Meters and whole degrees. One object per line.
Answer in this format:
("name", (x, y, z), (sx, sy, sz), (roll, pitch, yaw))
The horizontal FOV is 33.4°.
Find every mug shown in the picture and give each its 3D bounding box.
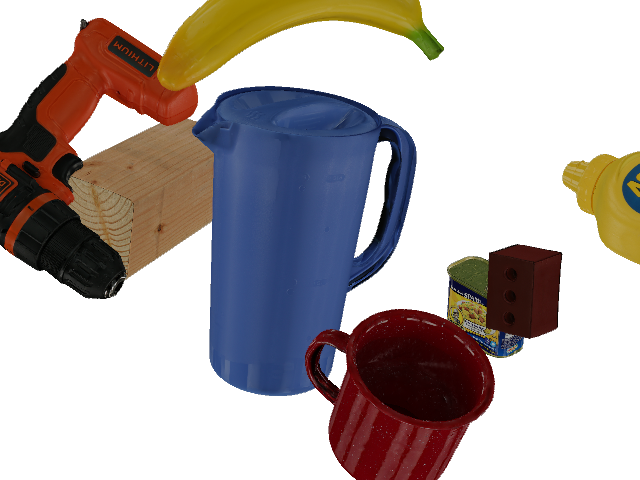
("mug", (0.041, 0.098, 0.670), (0.117, 0.082, 0.093), (27, 43, 11))

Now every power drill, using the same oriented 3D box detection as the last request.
("power drill", (-0.176, -0.066, 0.790), (0.184, 0.187, 0.057), (35, -27, 9))

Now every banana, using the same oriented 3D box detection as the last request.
("banana", (-0.012, -0.137, 0.654), (0.197, 0.069, 0.037), (-12, -15, -25))

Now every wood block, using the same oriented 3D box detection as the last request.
("wood block", (-0.175, -0.051, 1.112), (0.090, 0.091, 0.205), (21, 29, 19))

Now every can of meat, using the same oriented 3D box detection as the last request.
("can of meat", (0.195, 0.079, 1.252), (0.057, 0.084, 0.102), (-23, 37, -34))

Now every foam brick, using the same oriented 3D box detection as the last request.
("foam brick", (0.194, 0.048, 1.021), (0.053, 0.078, 0.051), (12, 19, 41))

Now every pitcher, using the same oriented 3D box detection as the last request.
("pitcher", (-0.020, 0.001, 0.886), (0.149, 0.243, 0.144), (16, 25, 20))

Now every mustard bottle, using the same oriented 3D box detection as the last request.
("mustard bottle", (0.231, -0.012, 0.659), (0.096, 0.058, 0.192), (-29, 38, -31))
